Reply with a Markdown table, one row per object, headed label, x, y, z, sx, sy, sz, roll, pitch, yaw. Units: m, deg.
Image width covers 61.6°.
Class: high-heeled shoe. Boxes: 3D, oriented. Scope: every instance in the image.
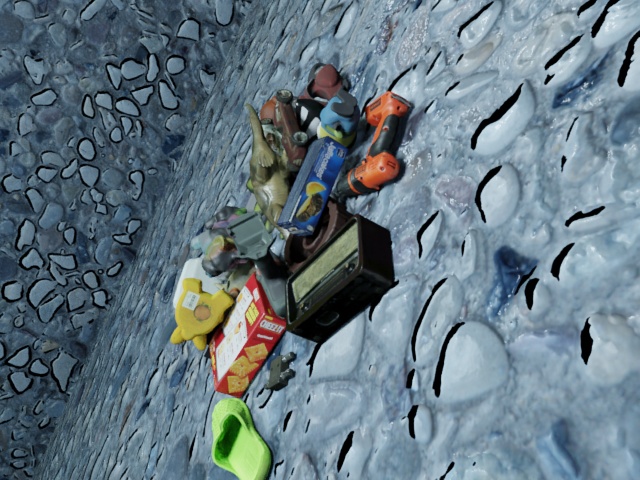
| label | x | y | z | sx | sy | sz | roll | pitch | yaw |
| --- | --- | --- | --- | --- | --- | --- | --- | --- | --- |
| high-heeled shoe | -0.054 | -0.223 | 1.270 | 0.248 | 0.145 | 0.086 | -41 | 33 | 37 |

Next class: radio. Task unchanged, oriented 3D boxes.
| label | x | y | z | sx | sy | sz | roll | pitch | yaw |
| --- | --- | --- | --- | --- | --- | --- | --- | --- | --- |
| radio | 0.027 | 0.074 | 0.939 | 0.229 | 0.073 | 0.131 | -45 | 31 | 36 |

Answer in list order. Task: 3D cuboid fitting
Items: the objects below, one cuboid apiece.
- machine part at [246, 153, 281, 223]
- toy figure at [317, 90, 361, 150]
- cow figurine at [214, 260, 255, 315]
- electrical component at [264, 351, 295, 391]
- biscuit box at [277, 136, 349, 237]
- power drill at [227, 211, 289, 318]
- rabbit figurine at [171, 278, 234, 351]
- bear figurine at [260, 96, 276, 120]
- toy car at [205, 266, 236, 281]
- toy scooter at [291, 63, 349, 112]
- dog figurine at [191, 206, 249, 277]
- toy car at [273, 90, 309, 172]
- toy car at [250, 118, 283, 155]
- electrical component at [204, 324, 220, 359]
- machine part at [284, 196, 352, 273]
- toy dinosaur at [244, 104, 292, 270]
| label | x | y | z | sx | sy | sz | roll | pitch | yaw |
| --- | --- | --- | --- | --- | --- | --- | --- | --- | --- |
| machine part | -0.140 | -0.123 | 1.425 | 0.079 | 0.079 | 0.243 | 5 | 71 | 63 |
| toy figure | 0.042 | -0.239 | 1.118 | 0.082 | 0.089 | 0.180 | -41 | -2 | -15 |
| cow figurine | -0.194 | 0.106 | 1.317 | 0.195 | 0.085 | 0.127 | -55 | 25 | 12 |
| electrical component | -0.079 | 0.255 | 1.040 | 0.094 | 0.021 | 0.063 | -42 | 34 | 40 |
| biscuit box | -0.013 | -0.108 | 1.075 | 0.063 | 0.059 | 0.202 | -7 | 57 | 61 |
| power drill | -0.120 | 0.038 | 1.104 | 0.086 | 0.207 | 0.232 | -24 | 50 | -9 |
| rabbit figurine | -0.277 | 0.173 | 1.251 | 0.173 | 0.122 | 0.162 | -178 | 102 | -76 |
| bear figurine | -0.066 | -0.332 | 1.452 | 0.196 | 0.120 | 0.132 | 13 | 33 | 39 |
| toy car | -0.248 | 0.056 | 1.448 | 0.103 | 0.109 | 0.161 | 55 | 127 | 42 |
| toy scooter | 0.013 | -0.348 | 1.311 | 0.184 | 0.135 | 0.075 | -56 | -17 | -22 |
| dog figurine | -0.213 | 0.000 | 1.265 | 0.191 | 0.108 | 0.219 | -51 | 19 | -14 |
| toy car | -0.070 | -0.241 | 1.169 | 0.089 | 0.053 | 0.202 | 102 | 154 | -55 |
| toy car | -0.105 | -0.258 | 1.402 | 0.202 | 0.073 | 0.056 | 30 | 51 | 33 |
| electrical component | -0.241 | 0.240 | 1.298 | 0.119 | 0.074 | 0.048 | -60 | 25 | 1 |
| machine part | -0.002 | -0.003 | 1.082 | 0.179 | 0.056 | 0.179 | -43 | 32 | 35 |
| toy dinosaur | -0.120 | -0.148 | 1.274 | 0.198 | 0.105 | 0.471 | 139 | 124 | -61 |
